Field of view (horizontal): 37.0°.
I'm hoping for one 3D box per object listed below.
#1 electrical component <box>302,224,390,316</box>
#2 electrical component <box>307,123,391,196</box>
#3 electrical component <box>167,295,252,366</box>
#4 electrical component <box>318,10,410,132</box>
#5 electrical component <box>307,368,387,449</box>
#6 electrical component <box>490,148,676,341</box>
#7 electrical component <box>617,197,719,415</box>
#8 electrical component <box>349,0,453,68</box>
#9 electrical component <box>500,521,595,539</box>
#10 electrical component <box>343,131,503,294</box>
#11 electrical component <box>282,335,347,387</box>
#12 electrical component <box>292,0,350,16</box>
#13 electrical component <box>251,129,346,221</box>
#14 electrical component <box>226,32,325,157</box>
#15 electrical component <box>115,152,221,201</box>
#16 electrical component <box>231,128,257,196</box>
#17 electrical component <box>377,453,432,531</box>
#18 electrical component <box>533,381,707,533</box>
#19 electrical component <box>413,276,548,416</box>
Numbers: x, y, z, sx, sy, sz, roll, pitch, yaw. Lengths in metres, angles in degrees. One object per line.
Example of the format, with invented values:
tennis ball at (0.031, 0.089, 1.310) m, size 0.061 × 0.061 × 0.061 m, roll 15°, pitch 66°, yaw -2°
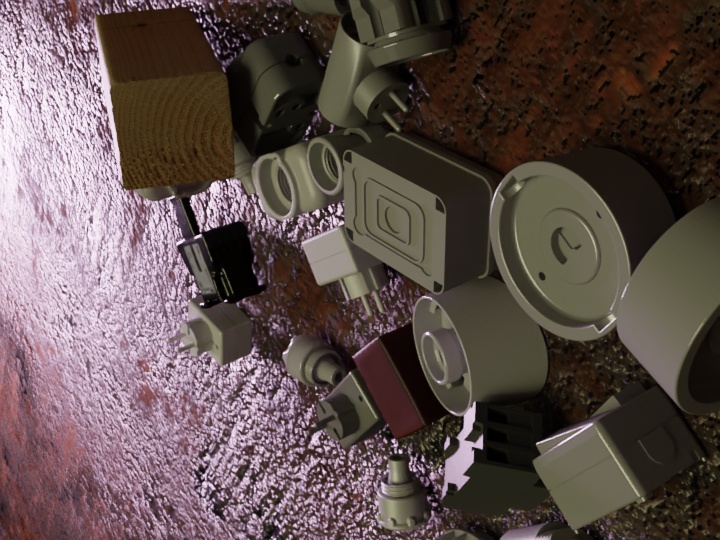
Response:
electrical component at (0.000, 0.000, 0.857) m, size 0.066 × 0.047 × 0.076 m, roll -19°, pitch 93°, yaw 59°
electrical component at (-0.005, -0.085, 0.804) m, size 0.045 × 0.055 × 0.045 m, roll 34°, pitch 135°, yaw 42°
electrical component at (-0.161, 0.065, 1.113) m, size 0.066 × 0.077 × 0.047 m, roll 40°, pitch 139°, yaw 37°
electrical component at (0.009, -0.131, 0.766) m, size 0.079 × 0.043 × 0.077 m, roll 51°, pitch 145°, yaw 25°
electrical component at (-0.011, 0.122, 0.923) m, size 0.047 × 0.076 × 0.083 m, roll 59°, pitch 148°, yaw 14°
electrical component at (0.135, -0.019, 0.628) m, size 0.108 × 0.060 × 0.108 m, roll 34°, pitch 136°, yaw 42°
electrical component at (0.179, 0.012, 0.541) m, size 0.060 × 0.108 × 0.108 m, roll 47°, pitch 144°, yaw 39°
electrical component at (0.028, -0.166, 0.703) m, size 0.078 × 0.058 × 0.057 m, roll -3°, pitch 103°, yaw 57°
electrical component at (0.138, 0.205, 0.779) m, size 0.043 × 0.043 × 0.081 m, roll 64°, pitch 148°, yaw 6°
electrical component at (0.044, -0.043, 0.753) m, size 0.113 × 0.057 × 0.078 m, roll 33°, pitch 134°, yaw 43°
electrical component at (-0.037, 0.086, 0.971) m, size 0.062 × 0.043 × 0.043 m, roll 25°, pitch 129°, yaw 47°
electrical component at (-0.022, -0.202, 0.773) m, size 0.046 × 0.040 × 0.040 m, roll 24°, pitch 128°, yaw 42°
electrical component at (-0.044, -0.075, 0.866) m, size 0.095 × 0.059 × 0.053 m, roll -9°, pitch 102°, yaw 58°
electrical component at (-0.071, -0.144, 0.868) m, size 0.059 × 0.054 × 0.095 m, roll 58°, pitch 147°, yaw 15°
electrical component at (-0.171, -0.103, 1.006) m, size 0.059 × 0.095 × 0.053 m, roll 29°, pitch 132°, yaw 46°
electrical component at (-0.105, -0.098, 0.960) m, size 0.048 × 0.048 × 0.062 m, roll -12°, pitch 105°, yaw 58°
electrical component at (0.036, 0.190, 0.925) m, size 0.048 × 0.048 × 0.062 m, roll 12°, pitch 112°, yaw 54°
electrical component at (0.156, 0.119, 0.680) m, size 0.061 × 0.062 × 0.096 m, roll 59°, pitch 148°, yaw 14°
electrical component at (0.082, 0.055, 0.775) m, size 0.099 × 0.064 × 0.099 m, roll 164°, pitch 90°, yaw -71°
